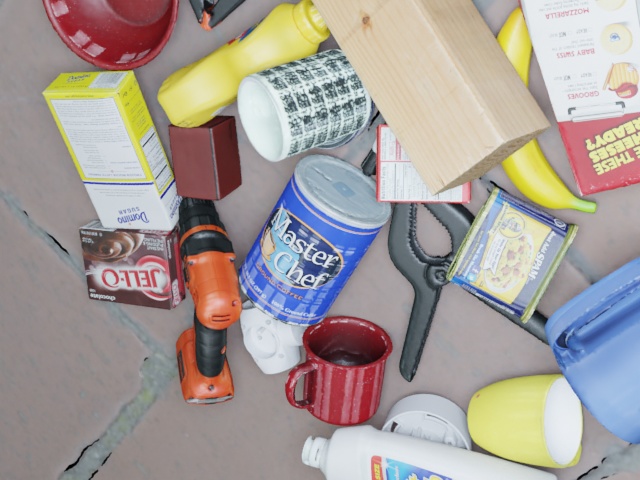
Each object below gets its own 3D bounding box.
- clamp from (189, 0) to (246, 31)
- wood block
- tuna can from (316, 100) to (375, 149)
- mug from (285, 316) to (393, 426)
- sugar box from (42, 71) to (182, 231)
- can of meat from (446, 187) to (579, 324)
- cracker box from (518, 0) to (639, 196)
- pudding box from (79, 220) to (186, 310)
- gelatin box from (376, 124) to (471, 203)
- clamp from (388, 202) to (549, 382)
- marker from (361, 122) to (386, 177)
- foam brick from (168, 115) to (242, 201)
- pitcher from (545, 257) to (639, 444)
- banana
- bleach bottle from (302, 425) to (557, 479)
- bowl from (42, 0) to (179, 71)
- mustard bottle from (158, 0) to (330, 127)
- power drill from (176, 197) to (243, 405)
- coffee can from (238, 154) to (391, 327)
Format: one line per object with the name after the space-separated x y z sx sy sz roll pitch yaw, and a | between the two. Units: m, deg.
-0.102 -0.289 1.016 0.120 0.039 0.172 30 120 13 | clamp
0.095 -0.154 0.921 0.091 0.090 0.206 -37 80 39 | wood block
0.007 -0.132 1.033 0.086 0.033 0.086 10 114 21 | tuna can
0.015 0.141 1.100 0.093 0.117 0.081 37 132 43 | mug
-0.212 -0.091 1.120 0.093 0.048 0.176 3 133 24 | sugar box
0.174 0.012 0.981 0.084 0.057 0.102 28 98 4 | can of meat
0.266 -0.161 0.878 0.164 0.072 0.213 -14 105 30 | cracker box
-0.210 0.026 1.198 0.114 0.039 0.090 6 113 23 | pudding box
0.097 -0.071 0.996 0.089 0.030 0.073 1 95 7 | gelatin box
0.116 0.038 1.048 0.165 0.036 0.210 -26 97 23 | clamp
0.071 -0.110 1.021 0.020 0.020 0.121 34 121 9 | marker
-0.117 -0.086 1.101 0.051 0.052 0.078 4 111 24 | foam brick
0.319 0.056 0.905 0.243 0.149 0.145 -43 83 29 | pitcher
0.186 -0.107 0.961 0.070 0.037 0.198 -20 104 11 | banana
0.102 0.249 1.065 0.251 0.068 0.102 12 109 18 | bleach bottle
-0.199 -0.254 1.067 0.162 0.055 0.162 10 115 22 | bowl
-0.060 -0.174 1.011 0.192 0.096 0.058 -26 97 31 | mustard bottle
-0.123 0.067 1.127 0.057 0.184 0.188 -4 131 -12 | power drill
-0.007 0.001 1.055 0.103 0.102 0.140 36 121 8 | coffee can
